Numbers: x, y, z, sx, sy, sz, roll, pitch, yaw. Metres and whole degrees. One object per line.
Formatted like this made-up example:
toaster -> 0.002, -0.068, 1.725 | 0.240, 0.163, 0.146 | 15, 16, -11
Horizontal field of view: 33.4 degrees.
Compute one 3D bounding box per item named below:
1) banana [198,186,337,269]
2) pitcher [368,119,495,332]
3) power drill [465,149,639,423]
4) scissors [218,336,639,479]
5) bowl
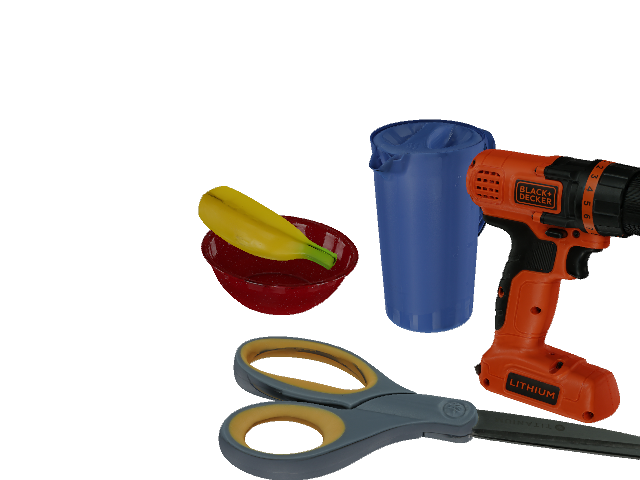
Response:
banana -> -0.059, -0.013, 0.810 | 0.069, 0.037, 0.198 | 37, -4, -28
pitcher -> 0.138, -0.020, 1.287 | 0.149, 0.243, 0.145 | 0, 23, 6
power drill -> 0.187, 0.032, 0.775 | 0.185, 0.188, 0.057 | 15, 19, 39
scissors -> 0.044, 0.087, 0.461 | 0.202, 0.016, 0.096 | 16, 35, 22
bowl -> -0.043, 0.031, 1.102 | 0.162, 0.055, 0.162 | 4, 27, -2
